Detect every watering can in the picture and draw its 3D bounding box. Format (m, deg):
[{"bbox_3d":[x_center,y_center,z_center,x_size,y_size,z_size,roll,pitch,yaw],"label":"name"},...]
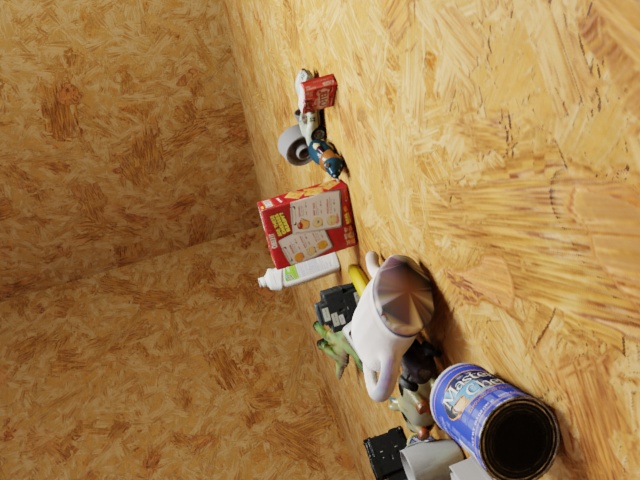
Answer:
[{"bbox_3d":[0.117,0.107,0.934,0.104,0.356,0.219,11,-42,-9],"label":"watering can"}]

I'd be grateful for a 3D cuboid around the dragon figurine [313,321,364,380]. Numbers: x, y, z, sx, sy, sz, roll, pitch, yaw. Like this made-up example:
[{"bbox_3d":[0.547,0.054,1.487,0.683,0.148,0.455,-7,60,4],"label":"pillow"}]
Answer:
[{"bbox_3d":[0.089,0.365,1.647,0.123,0.402,0.246,-22,33,-16],"label":"dragon figurine"}]
